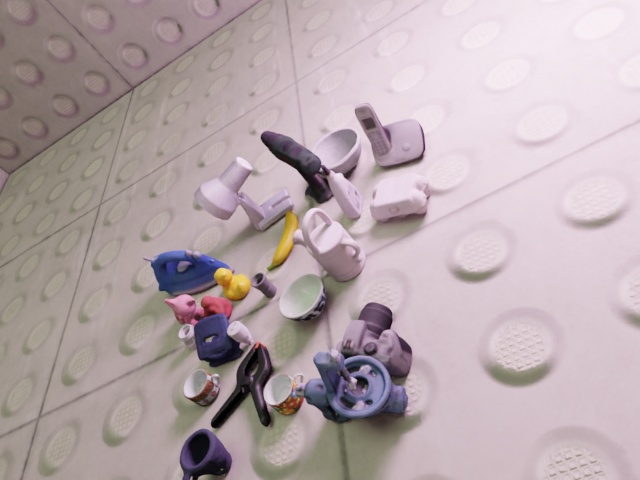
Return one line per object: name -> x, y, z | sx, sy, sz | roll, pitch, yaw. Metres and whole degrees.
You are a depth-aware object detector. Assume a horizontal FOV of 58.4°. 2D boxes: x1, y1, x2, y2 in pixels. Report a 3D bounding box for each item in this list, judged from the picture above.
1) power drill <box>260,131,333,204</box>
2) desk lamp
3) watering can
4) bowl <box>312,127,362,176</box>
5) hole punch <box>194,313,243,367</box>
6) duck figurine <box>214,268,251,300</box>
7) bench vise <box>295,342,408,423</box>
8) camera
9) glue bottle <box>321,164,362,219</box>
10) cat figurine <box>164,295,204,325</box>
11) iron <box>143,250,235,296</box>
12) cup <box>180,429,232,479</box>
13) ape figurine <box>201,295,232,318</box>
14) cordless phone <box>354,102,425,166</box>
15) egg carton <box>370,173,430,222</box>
power drill -> -0.053, -0.201, 1.571 | 0.076, 0.209, 0.228 | -48, 39, -8
desk lamp -> -0.220, -0.125, 1.636 | 0.203, 0.214, 0.117 | -36, 39, 7
watering can -> 0.011, 0.007, 1.333 | 0.172, 0.195, 0.101 | -18, 45, 27
bowl -> 0.054, -0.236, 1.621 | 0.167, 0.075, 0.167 | -23, 42, 23
hole punch -> -0.254, 0.247, 1.414 | 0.108, 0.091, 0.101 | -24, 42, 21
duck figurine -> -0.243, 0.111, 1.537 | 0.104, 0.086, 0.077 | 12, 62, 45
bench vise -> 0.029, 0.273, 1.047 | 0.207, 0.220, 0.121 | -26, 41, 19
camera -> 0.109, 0.193, 1.151 | 0.142, 0.101, 0.137 | -3, 52, 38
glue bottle -> 0.051, -0.132, 1.446 | 0.037, 0.174, 0.078 | -16, 45, 29
cat figurine -> -0.373, 0.183, 1.553 | 0.127, 0.118, 0.067 | 7, 59, 44
iron -> -0.383, 0.072, 1.647 | 0.257, 0.142, 0.118 | -13, 47, 31
cup -> -0.233, 0.465, 1.188 | 0.091, 0.095, 0.118 | -5, 51, 37
ape figurine -> -0.277, 0.177, 1.498 | 0.077, 0.092, 0.076 | 21, 69, 48
cordless phone -> 0.179, -0.284, 1.472 | 0.147, 0.186, 0.094 | -12, 47, 32
egg carton -> 0.191, -0.100, 1.382 | 0.150, 0.070, 0.107 | -12, 47, 33
